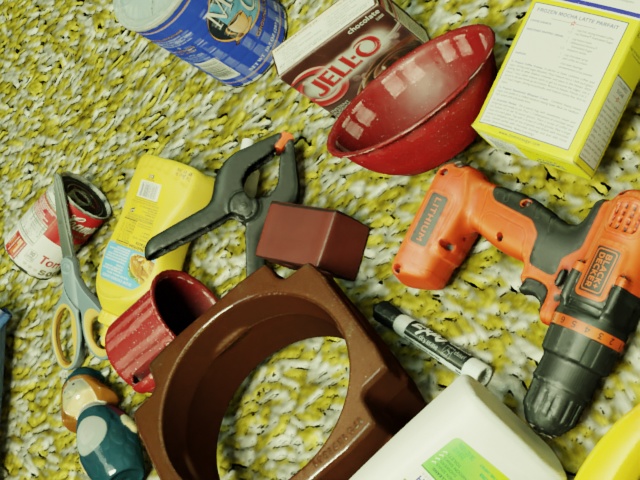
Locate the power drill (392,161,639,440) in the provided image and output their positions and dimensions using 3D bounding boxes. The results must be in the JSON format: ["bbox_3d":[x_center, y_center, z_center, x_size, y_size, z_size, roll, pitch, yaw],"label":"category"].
[{"bbox_3d":[0.146,0.031,0.786,0.188,0.057,0.184,25,86,39],"label":"power drill"}]

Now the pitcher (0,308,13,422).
[{"bbox_3d":[-0.408,0.186,1.128,0.149,0.144,0.243,140,130,-57],"label":"pitcher"}]

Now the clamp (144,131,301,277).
[{"bbox_3d":[-0.080,-0.026,0.968,0.120,0.039,0.171,22,76,-2],"label":"clamp"}]

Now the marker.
[{"bbox_3d":[0.085,0.079,0.840,0.121,0.020,0.020,32,94,42],"label":"marker"}]

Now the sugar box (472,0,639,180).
[{"bbox_3d":[0.191,-0.141,0.780,0.093,0.048,0.176,26,87,38],"label":"sugar box"}]

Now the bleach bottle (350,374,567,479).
[{"bbox_3d":[0.048,0.214,0.751,0.251,0.102,0.068,-46,6,10],"label":"bleach bottle"}]

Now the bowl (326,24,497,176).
[{"bbox_3d":[0.085,-0.102,0.857,0.162,0.055,0.162,-33,22,15],"label":"bowl"}]

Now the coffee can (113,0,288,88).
[{"bbox_3d":[-0.114,-0.222,1.033,0.103,0.140,0.103,-15,65,34],"label":"coffee can"}]

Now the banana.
[{"bbox_3d":[0.181,0.197,0.698,0.070,0.037,0.198,-6,62,61],"label":"banana"}]

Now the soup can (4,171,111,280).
[{"bbox_3d":[-0.281,-0.014,1.139,0.102,0.068,0.068,-45,51,18],"label":"soup can"}]

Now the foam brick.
[{"bbox_3d":[-0.006,0.001,0.921,0.078,0.052,0.051,9,80,42],"label":"foam brick"}]

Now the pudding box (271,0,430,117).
[{"bbox_3d":[0.028,-0.164,0.931,0.114,0.089,0.039,-35,54,24],"label":"pudding box"}]

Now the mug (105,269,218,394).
[{"bbox_3d":[-0.143,0.094,0.966,0.082,0.093,0.117,-40,25,27],"label":"mug"}]

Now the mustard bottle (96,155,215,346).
[{"bbox_3d":[-0.171,0.016,1.045,0.096,0.058,0.191,18,85,42],"label":"mustard bottle"}]

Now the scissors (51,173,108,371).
[{"bbox_3d":[-0.238,0.037,1.080,0.096,0.016,0.202,9,99,30],"label":"scissors"}]
